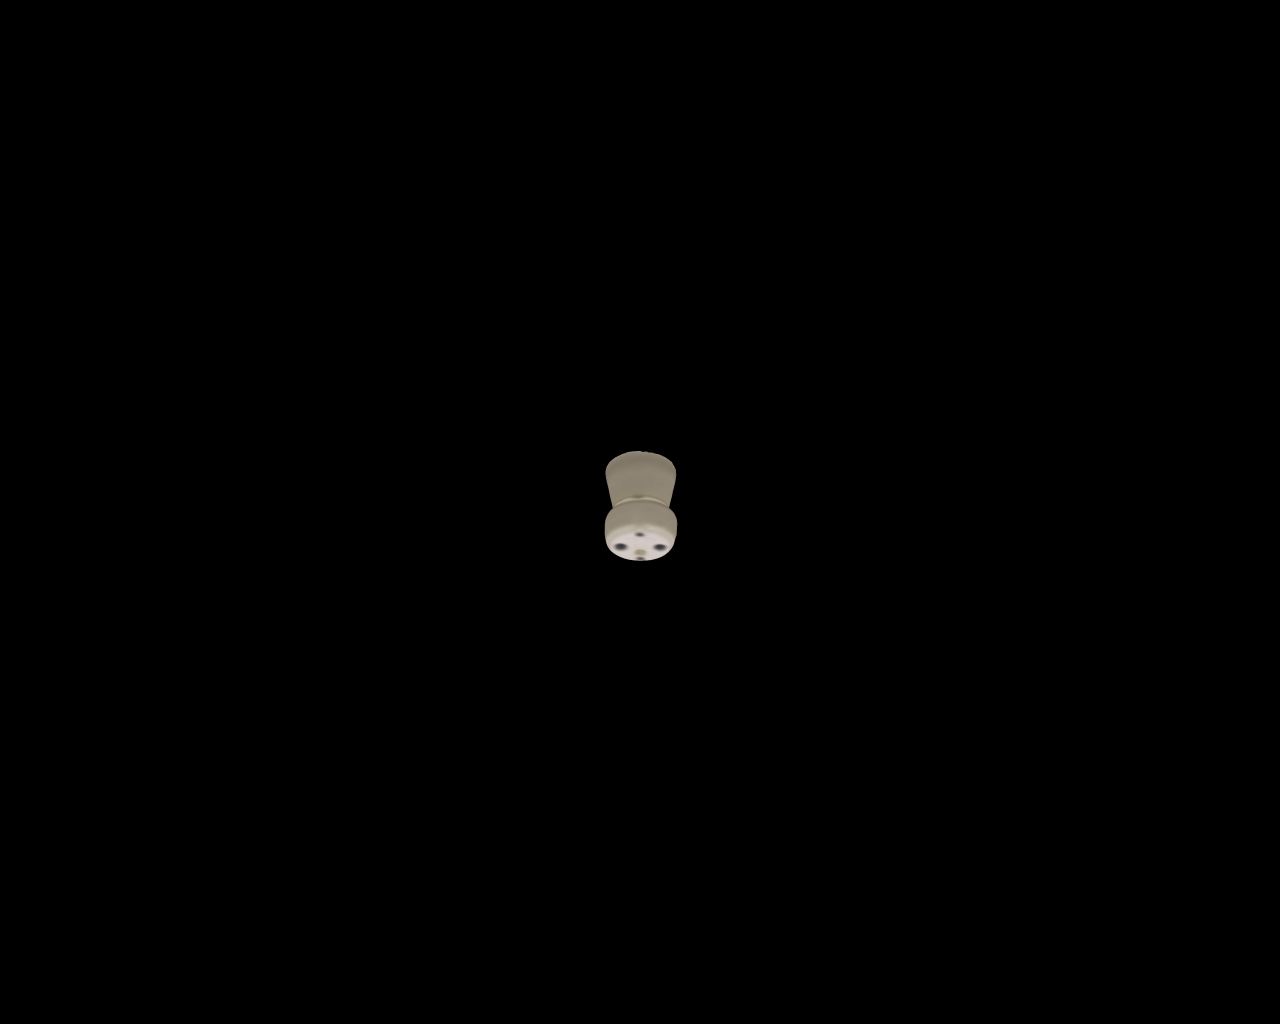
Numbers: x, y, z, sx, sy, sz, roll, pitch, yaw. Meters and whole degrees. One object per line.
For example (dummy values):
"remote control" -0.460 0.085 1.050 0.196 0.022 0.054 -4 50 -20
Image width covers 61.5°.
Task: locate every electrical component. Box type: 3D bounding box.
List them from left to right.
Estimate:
"electrical component" 0.001 -0.003 0.650 0.045 0.055 0.044 0 -32 0
